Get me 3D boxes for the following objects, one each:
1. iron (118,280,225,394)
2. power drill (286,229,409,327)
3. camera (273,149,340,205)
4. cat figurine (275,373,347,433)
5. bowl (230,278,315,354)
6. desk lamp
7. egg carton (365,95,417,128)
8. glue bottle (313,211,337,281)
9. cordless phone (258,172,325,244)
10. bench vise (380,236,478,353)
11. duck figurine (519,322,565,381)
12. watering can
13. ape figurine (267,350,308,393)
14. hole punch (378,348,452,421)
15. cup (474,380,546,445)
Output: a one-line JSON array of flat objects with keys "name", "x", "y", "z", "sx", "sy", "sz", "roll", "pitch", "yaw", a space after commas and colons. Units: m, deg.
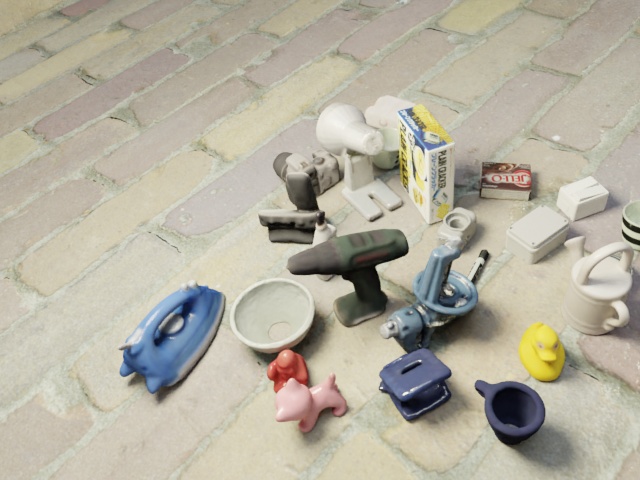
[{"name": "iron", "x": -0.284, "y": 0.159, "z": 1.114, "sx": 0.118, "sy": 0.142, "sz": 0.259, "roll": 19, "pitch": 54, "yaw": 26}, {"name": "power drill", "x": 0.060, "y": 0.069, "z": 1.085, "sx": 0.230, "sy": 0.209, "sz": 0.075, "roll": -22, "pitch": 47, "yaw": -9}, {"name": "camera", "x": -0.044, "y": -0.177, "z": 1.407, "sx": 0.143, "sy": 0.101, "sz": 0.136, "roll": -34, "pitch": 50, "yaw": -19}, {"name": "cat figurine", "x": -0.023, "y": 0.270, "z": 0.978, "sx": 0.128, "sy": 0.118, "sz": 0.067, "roll": -27, "pitch": 48, "yaw": -14}, {"name": "bowl", "x": -0.087, "y": 0.159, "z": 1.122, "sx": 0.167, "sy": 0.075, "sz": 0.167, "roll": -5, "pitch": 47, "yaw": 6}, {"name": "desk lamp", "x": 0.092, "y": -0.190, "z": 1.315, "sx": 0.118, "sy": 0.214, "sz": 0.202, "roll": -29, "pitch": 49, "yaw": -15}, {"name": "egg carton", "x": 0.195, "y": -0.324, "z": 1.518, "sx": 0.149, "sy": 0.069, "sz": 0.107, "roll": 26, "pitch": 57, "yaw": 30}, {"name": "glue bottle", "x": 0.011, "y": 0.004, "z": 1.179, "sx": 0.037, "sy": 0.173, "sz": 0.078, "roll": 27, "pitch": 58, "yaw": 31}, {"name": "cordless phone", "x": -0.070, "y": -0.084, "z": 1.267, "sx": 0.147, "sy": 0.185, "sz": 0.094, "roll": -1, "pitch": 48, "yaw": 10}, {"name": "bench vise", "x": 0.203, "y": 0.104, "z": 1.018, "sx": 0.121, "sy": 0.220, "sz": 0.208, "roll": 26, "pitch": 57, "yaw": 30}, {"name": "duck figurine", "x": 0.391, "y": 0.182, "z": 1.002, "sx": 0.077, "sy": 0.086, "sz": 0.104, "roll": -2, "pitch": 47, "yaw": 9}, {"name": "watering can", "x": 0.488, "y": 0.069, "z": 1.013, "sx": 0.101, "sy": 0.194, "sz": 0.172, "roll": -32, "pitch": 50, "yaw": -18}, {"name": "ape figurine", "x": -0.057, "y": 0.231, "z": 1.038, "sx": 0.077, "sy": 0.092, "sz": 0.076, "roll": 23, "pitch": 56, "yaw": 28}, {"name": "hole punch", "x": 0.161, "y": 0.239, "z": 0.990, "sx": 0.109, "sy": 0.091, "sz": 0.100, "roll": -25, "pitch": 48, "yaw": -12}, {"name": "cup", "x": 0.297, "y": 0.281, "z": 0.922, "sx": 0.117, "sy": 0.095, "sz": 0.092, "roll": 33, "pitch": 61, "yaw": 34}]
